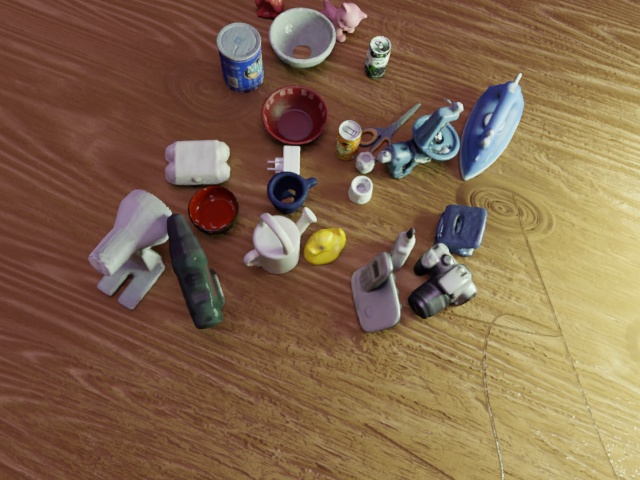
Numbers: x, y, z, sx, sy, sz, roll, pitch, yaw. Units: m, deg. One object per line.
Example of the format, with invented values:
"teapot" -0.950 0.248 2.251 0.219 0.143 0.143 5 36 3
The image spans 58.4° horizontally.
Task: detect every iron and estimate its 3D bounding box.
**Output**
"iron" 0.412 -0.273 1.367 0.118 0.141 0.258 26 72 6

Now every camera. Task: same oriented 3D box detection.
"camera" 0.254 0.097 1.255 0.137 0.101 0.143 -34 76 -13

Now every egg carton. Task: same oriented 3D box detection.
"egg carton" -0.285 -0.178 1.334 0.150 0.069 0.107 -4 72 -4

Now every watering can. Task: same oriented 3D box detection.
"watering can" -0.088 -0.007 1.221 0.101 0.194 0.173 30 73 7

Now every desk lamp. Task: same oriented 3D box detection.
"desk lamp" -0.386 0.021 1.185 0.118 0.213 0.203 30 72 7

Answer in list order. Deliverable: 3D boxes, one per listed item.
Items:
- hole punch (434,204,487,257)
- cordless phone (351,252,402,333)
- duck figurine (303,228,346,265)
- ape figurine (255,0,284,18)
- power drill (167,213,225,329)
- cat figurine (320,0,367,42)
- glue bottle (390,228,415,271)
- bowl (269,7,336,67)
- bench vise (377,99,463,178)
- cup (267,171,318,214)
"hole punch" 0.319 -0.024 1.305 0.101 0.091 0.109 16 71 2
"cordless phone" 0.126 0.108 1.200 0.094 0.185 0.147 -12 72 -7
"duck figurine" 0.012 0.005 1.280 0.105 0.086 0.077 -34 76 -13
"ape figurine" -0.126 -0.620 1.479 0.076 0.092 0.077 -36 77 -14
"power drill" -0.253 0.079 1.176 0.076 0.208 0.229 -20 74 -9
"cat figurine" 0.054 -0.576 1.461 0.127 0.118 0.067 40 74 10
"glue bottle" 0.183 0.010 1.242 0.037 0.173 0.078 20 71 4
"bowl" -0.046 -0.499 1.452 0.167 0.075 0.167 1 71 -3
"bench vise" 0.240 -0.221 1.299 0.207 0.220 0.121 -38 77 -14
"cup" -0.062 -0.104 1.308 0.118 0.095 0.091 -22 74 -10
